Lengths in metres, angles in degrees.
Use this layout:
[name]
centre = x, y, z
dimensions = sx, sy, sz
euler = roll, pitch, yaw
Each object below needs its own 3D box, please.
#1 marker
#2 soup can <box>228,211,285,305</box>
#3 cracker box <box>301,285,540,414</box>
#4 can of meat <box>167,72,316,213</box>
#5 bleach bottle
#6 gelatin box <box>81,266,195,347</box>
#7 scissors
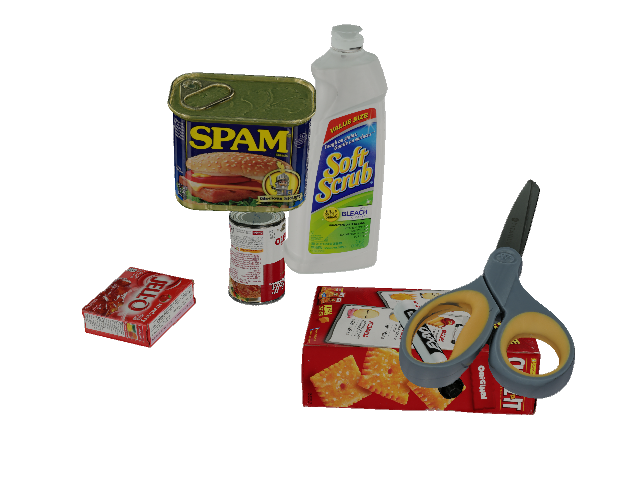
[marker]
centre = 0.084, 0.085, 0.837
dimensions = 0.020, 0.020, 0.121
euler = 0, 28, -16
[soup can]
centre = -0.075, 0.016, 1.259
dimensions = 0.068, 0.102, 0.068
euler = 1, 23, -1
[cracker box]
centre = 0.094, 0.105, 1.036
dimensions = 0.214, 0.072, 0.164
euler = 2, 17, 4
[can of meat]
centre = -0.056, -0.068, 0.763
dimensions = 0.102, 0.084, 0.057
euler = 3, 40, -3
[bleach bottle]
centre = 0.014, -0.091, 1.079
dimensions = 0.102, 0.251, 0.068
euler = -5, 28, -12
[gelatin box]
centre = -0.172, 0.062, 1.020
dimensions = 0.073, 0.030, 0.089
euler = 11, 31, 22
[scissors]
centre = 0.116, 0.024, 0.587
dimensions = 0.096, 0.016, 0.201
euler = 21, 40, 28
